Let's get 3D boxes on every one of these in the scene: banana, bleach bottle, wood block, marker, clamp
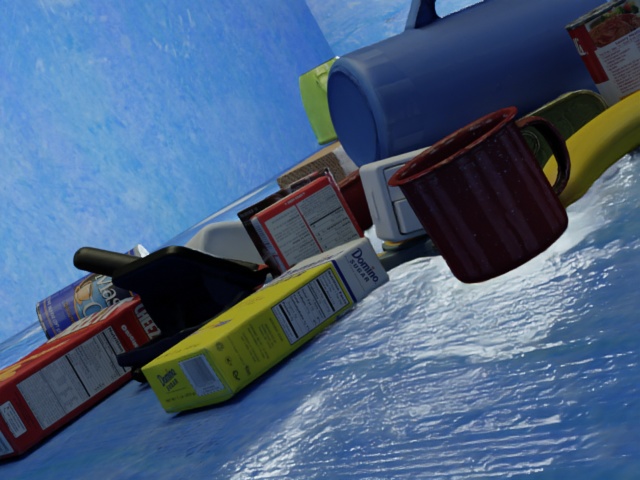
[{"bbox_3d":[0.216,-0.074,0.767,0.197,0.037,0.070,-32,8,-21],"label":"banana"},{"bbox_3d":[-0.119,0.033,1.233,0.102,0.068,0.251,1,-10,-18],"label":"bleach bottle"},{"bbox_3d":[0.044,-0.084,1.344,0.091,0.090,0.205,-25,7,31],"label":"wood block"},{"bbox_3d":[-0.150,0.107,1.030,0.020,0.020,0.121,-27,7,22],"label":"marker"},{"bbox_3d":[-0.128,0.049,1.090,0.210,0.164,0.036,-2,61,35],"label":"clamp"}]

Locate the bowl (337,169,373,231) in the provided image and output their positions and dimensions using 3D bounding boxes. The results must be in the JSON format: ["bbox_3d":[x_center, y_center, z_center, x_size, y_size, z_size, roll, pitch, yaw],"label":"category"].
[{"bbox_3d":[0.039,-0.041,1.154,0.162,0.055,0.162,-34,4,2],"label":"bowl"}]

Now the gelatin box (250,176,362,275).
[{"bbox_3d":[-0.006,0.001,0.911,0.073,0.089,0.030,-31,5,-17],"label":"gelatin box"}]

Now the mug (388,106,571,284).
[{"bbox_3d":[0.112,-0.032,0.677,0.117,0.081,0.093,-35,9,-21],"label":"mug"}]

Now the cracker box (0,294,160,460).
[{"bbox_3d":[-0.271,0.140,1.065,0.164,0.072,0.213,-22,9,45],"label":"cracker box"}]

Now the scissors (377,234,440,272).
[{"bbox_3d":[0.068,0.013,0.816,0.096,0.016,0.202,-28,6,-6],"label":"scissors"}]

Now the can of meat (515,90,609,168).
[{"bbox_3d":[0.184,-0.080,0.862,0.102,0.057,0.084,-27,5,12],"label":"can of meat"}]

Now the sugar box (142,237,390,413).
[{"bbox_3d":[-0.038,0.061,0.791,0.175,0.048,0.094,-37,9,-40],"label":"sugar box"}]

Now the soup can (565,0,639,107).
[{"bbox_3d":[0.247,-0.140,0.843,0.068,0.102,0.068,-29,7,3],"label":"soup can"}]

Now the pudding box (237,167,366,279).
[{"bbox_3d":[-0.017,-0.011,1.049,0.114,0.090,0.039,-23,7,45],"label":"pudding box"}]

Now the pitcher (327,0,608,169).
[{"bbox_3d":[0.130,-0.153,0.938,0.242,0.149,0.145,-21,-31,-18],"label":"pitcher"}]

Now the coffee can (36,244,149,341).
[{"bbox_3d":[-0.251,0.084,1.277,0.140,0.103,0.103,-30,7,-1],"label":"coffee can"}]
